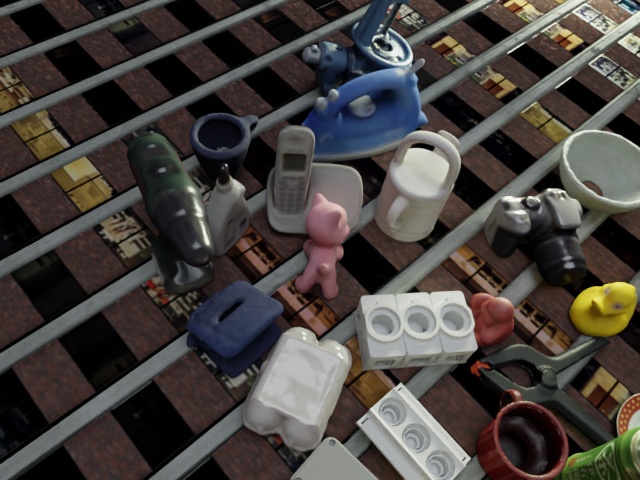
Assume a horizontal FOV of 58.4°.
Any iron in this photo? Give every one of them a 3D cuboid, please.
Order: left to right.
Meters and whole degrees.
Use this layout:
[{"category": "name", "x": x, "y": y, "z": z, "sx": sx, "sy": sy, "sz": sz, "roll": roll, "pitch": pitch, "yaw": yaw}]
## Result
[{"category": "iron", "x": 0.061, "y": -0.219, "z": 0.953, "sx": 0.259, "sy": 0.141, "sz": 0.118, "roll": -22, "pitch": 64, "yaw": -21}]

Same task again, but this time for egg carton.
[{"category": "egg carton", "x": -0.028, "y": 0.186, "z": 0.727, "sx": 0.107, "sy": 0.069, "sz": 0.150, "roll": 22, "pitch": 57, "yaw": 6}]

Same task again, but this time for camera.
[{"category": "camera", "x": 0.349, "y": -0.004, "z": 0.886, "sx": 0.143, "sy": 0.101, "sz": 0.136, "roll": -3, "pitch": 58, "yaw": -10}]

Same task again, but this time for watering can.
[{"category": "watering can", "x": 0.150, "y": -0.095, "z": 0.857, "sx": 0.101, "sy": 0.194, "sz": 0.173, "roll": 14, "pitch": 57, "yaw": 0}]

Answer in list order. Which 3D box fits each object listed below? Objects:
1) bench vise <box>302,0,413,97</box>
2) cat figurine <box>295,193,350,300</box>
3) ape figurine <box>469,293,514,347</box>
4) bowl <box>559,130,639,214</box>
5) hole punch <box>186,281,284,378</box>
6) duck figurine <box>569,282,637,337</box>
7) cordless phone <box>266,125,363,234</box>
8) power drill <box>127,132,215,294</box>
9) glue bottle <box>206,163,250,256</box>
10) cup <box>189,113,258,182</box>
[{"category": "bench vise", "x": 0.083, "y": -0.340, "z": 0.985, "sx": 0.208, "sy": 0.220, "sz": 0.121, "roll": -28, "pitch": 66, "yaw": -23}, {"category": "cat figurine", "x": 0.008, "y": 0.003, "z": 0.819, "sx": 0.067, "sy": 0.118, "sz": 0.128, "roll": 9, "pitch": 57, "yaw": -3}, {"category": "ape figurine", "x": 0.242, "y": 0.108, "z": 0.804, "sx": 0.076, "sy": 0.092, "sz": 0.078, "roll": 20, "pitch": 57, "yaw": 5}, {"category": "bowl", "x": 0.481, "y": -0.105, "z": 0.985, "sx": 0.167, "sy": 0.075, "sz": 0.167, "roll": 4, "pitch": 58, "yaw": -6}, {"category": "hole punch", "x": -0.114, "y": 0.109, "z": 0.750, "sx": 0.101, "sy": 0.091, "sz": 0.109, "roll": 40, "pitch": 61, "yaw": 16}, {"category": "duck figurine", "x": 0.432, "y": 0.092, "z": 0.847, "sx": 0.105, "sy": 0.086, "sz": 0.077, "roll": -17, "pitch": 62, "yaw": -18}, {"category": "cordless phone", "x": -0.004, "y": -0.090, "z": 0.835, "sx": 0.148, "sy": 0.185, "sz": 0.094, "roll": -2, "pitch": 58, "yaw": -10}, {"category": "power drill", "x": -0.186, "y": -0.018, "z": 0.748, "sx": 0.076, "sy": 0.208, "sz": 0.229, "roll": -21, "pitch": 63, "yaw": -20}, {"category": "glue bottle", "x": -0.131, "y": -0.049, "z": 0.797, "sx": 0.037, "sy": 0.173, "sz": 0.078, "roll": 34, "pitch": 60, "yaw": 13}, {"category": "cup", "x": -0.146, "y": -0.143, "z": 0.901, "sx": 0.118, "sy": 0.095, "sz": 0.091, "roll": -38, "pitch": 70, "yaw": -27}]
